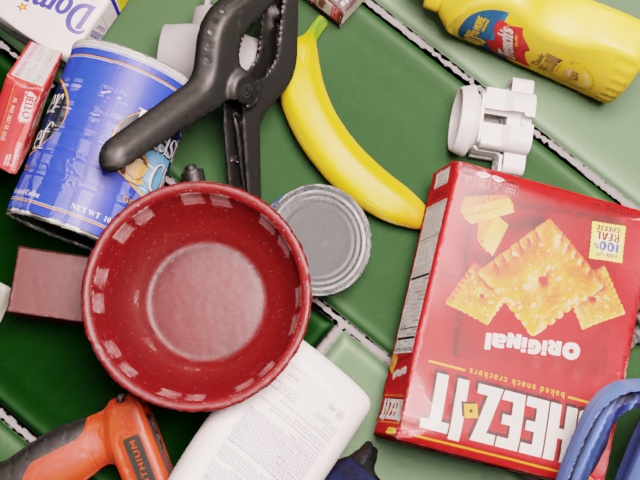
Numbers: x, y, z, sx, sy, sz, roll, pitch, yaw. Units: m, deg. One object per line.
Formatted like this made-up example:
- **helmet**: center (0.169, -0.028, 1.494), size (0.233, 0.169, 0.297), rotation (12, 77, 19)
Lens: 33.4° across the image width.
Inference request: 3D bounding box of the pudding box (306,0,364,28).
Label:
- **pudding box**: center (0.018, -0.246, 0.878), size (0.090, 0.039, 0.113), rotation (39, 81, 5)

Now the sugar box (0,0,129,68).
- **sugar box**: center (-0.189, -0.233, 0.867), size (0.093, 0.048, 0.176), rotation (32, 80, 3)

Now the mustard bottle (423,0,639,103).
- **mustard bottle**: center (0.158, -0.174, 0.841), size (0.191, 0.096, 0.058), rotation (24, 81, 2)

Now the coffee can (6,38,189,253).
- **coffee can**: center (-0.164, -0.067, 0.810), size (0.103, 0.103, 0.140), rotation (19, 80, 1)

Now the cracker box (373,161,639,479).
- **cracker box**: center (0.147, 0.064, 0.803), size (0.164, 0.072, 0.213), rotation (15, 79, -8)

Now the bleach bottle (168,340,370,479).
- **bleach bottle**: center (-0.071, 0.183, 0.746), size (0.102, 0.068, 0.250), rotation (38, 60, 4)

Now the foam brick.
- **foam brick**: center (-0.192, 0.038, 0.816), size (0.078, 0.053, 0.051), rotation (8, 80, -1)

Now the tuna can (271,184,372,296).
- **tuna can**: center (-0.005, 0.001, 0.827), size (0.086, 0.034, 0.086), rotation (1, 85, -17)

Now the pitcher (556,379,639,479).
- **pitcher**: center (0.239, 0.217, 0.736), size (0.149, 0.144, 0.243), rotation (28, 100, 35)

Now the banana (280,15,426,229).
- **banana**: center (0.017, -0.087, 0.852), size (0.069, 0.037, 0.198), rotation (-26, 82, -5)

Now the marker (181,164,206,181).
- **marker**: center (-0.086, -0.003, 0.843), size (0.020, 0.020, 0.121), rotation (-16, 81, -5)

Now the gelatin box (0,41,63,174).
- **gelatin box**: center (-0.224, -0.101, 0.806), size (0.030, 0.089, 0.073), rotation (20, 114, -14)

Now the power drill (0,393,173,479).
- **power drill**: center (-0.197, 0.206, 0.785), size (0.187, 0.057, 0.184), rotation (-20, 83, -5)

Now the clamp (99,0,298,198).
- **clamp**: center (-0.063, -0.106, 0.807), size (0.036, 0.164, 0.210), rotation (17, 74, 40)

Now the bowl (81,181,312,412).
- **bowl**: center (-0.085, 0.042, 0.763), size (0.162, 0.055, 0.162), rotation (0, 82, 3)
